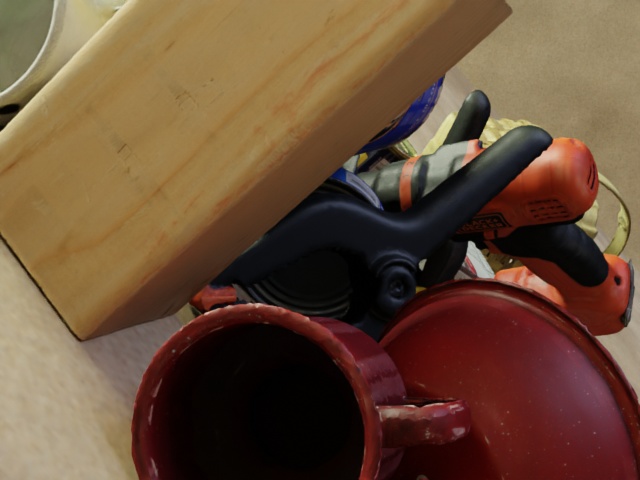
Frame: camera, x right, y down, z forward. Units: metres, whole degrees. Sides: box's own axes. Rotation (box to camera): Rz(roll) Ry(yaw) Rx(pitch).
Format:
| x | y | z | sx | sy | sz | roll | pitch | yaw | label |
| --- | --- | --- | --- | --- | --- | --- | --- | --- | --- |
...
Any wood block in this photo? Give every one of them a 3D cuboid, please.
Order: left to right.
| x | y | z | sx | sy | sz | roll | pitch | yaw | label |
| --- | --- | --- | --- | --- | --- | --- | --- | --- | --- |
| -0.033 | -0.062 | 0.438 | 0.090 | 0.206 | 0.090 | 51 | 16 | 8 | wood block |

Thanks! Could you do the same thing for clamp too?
| x | y | z | sx | sy | sz | roll | pitch | yaw | label |
| --- | --- | --- | --- | --- | --- | --- | --- | --- | --- |
| 0.038 | 0.033 | 0.549 | 0.036 | 0.209 | 0.164 | -178 | -100 | -68 | clamp |
| 0.070 | -0.032 | 0.823 | 0.039 | 0.171 | 0.120 | 5 | 4 | -43 | clamp |

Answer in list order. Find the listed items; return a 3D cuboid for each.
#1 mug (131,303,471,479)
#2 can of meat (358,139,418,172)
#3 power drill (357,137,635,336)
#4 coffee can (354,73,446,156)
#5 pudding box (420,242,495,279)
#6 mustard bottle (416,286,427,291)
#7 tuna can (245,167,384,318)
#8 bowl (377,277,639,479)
| x | y | z | sx | sy | sz | roll | pitch | yaw | label |
| --- | --- | --- | --- | --- | --- | --- | --- | --- | --- |
| -0.001 | 0.069 | 0.404 | 0.081 | 0.117 | 0.093 | 9 | 73 | -73 | mug |
| 0.013 | -0.071 | 0.802 | 0.057 | 0.084 | 0.102 | 24 | 30 | -56 | can of meat |
| 0.111 | 0.005 | 0.695 | 0.187 | 0.185 | 0.057 | 40 | 54 | -46 | power drill |
| -0.002 | -0.090 | 0.555 | 0.103 | 0.103 | 0.140 | 51 | 24 | 7 | coffee can |
| 0.112 | 0.018 | 0.939 | 0.113 | 0.039 | 0.090 | 33 | 20 | -42 | pudding box |
| 0.069 | 0.085 | 0.638 | 0.096 | 0.058 | 0.192 | 23 | 30 | -46 | mustard bottle |
| -0.004 | 0.001 | 0.592 | 0.086 | 0.086 | 0.033 | 45 | 15 | -13 | tuna can |
| 0.060 | 0.099 | 0.458 | 0.055 | 0.162 | 0.162 | -11 | 58 | -43 | bowl |
